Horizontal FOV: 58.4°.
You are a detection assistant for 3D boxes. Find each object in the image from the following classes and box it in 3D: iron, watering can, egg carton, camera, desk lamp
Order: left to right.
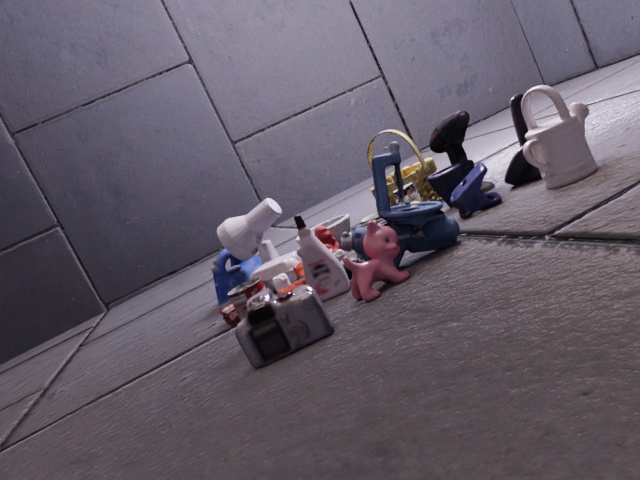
[{"bbox_3d":[-0.244,0.088,1.588,0.118,0.141,0.259,-23,8,20],"label":"iron"},{"bbox_3d":[-0.144,0.009,1.525,0.203,0.213,0.118,-23,8,17],"label":"desk lamp"},{"bbox_3d":[-0.098,0.083,1.421,0.150,0.069,0.107,-23,9,23],"label":"egg carton"},{"bbox_3d":[-0.063,0.121,0.939,0.143,0.101,0.137,-26,8,3],"label":"camera"},{"bbox_3d":[0.457,-0.210,1.115,0.100,0.194,0.173,-18,11,45],"label":"watering can"}]

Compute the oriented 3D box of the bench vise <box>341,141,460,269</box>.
[{"bbox_3d":[0.128,-0.055,1.051,0.207,0.220,0.121,-27,8,-11],"label":"bench vise"}]

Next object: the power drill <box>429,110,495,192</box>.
[{"bbox_3d":[0.348,-0.211,1.417,0.075,0.208,0.229,-27,8,-7],"label":"power drill"}]

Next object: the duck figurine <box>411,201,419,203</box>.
[{"bbox_3d":[0.206,-0.037,1.179,0.077,0.086,0.105,-24,8,15],"label":"duck figurine"}]

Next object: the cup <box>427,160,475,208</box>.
[{"bbox_3d":[0.330,-0.134,1.385,0.118,0.095,0.091,-26,8,0],"label":"cup"}]

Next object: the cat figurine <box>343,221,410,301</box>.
[{"bbox_3d":[0.095,0.027,0.993,0.128,0.118,0.067,-30,9,-24],"label":"cat figurine"}]

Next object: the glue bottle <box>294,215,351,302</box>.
[{"bbox_3d":[-0.009,0.031,1.097,0.078,0.173,0.037,-25,8,9],"label":"glue bottle"}]

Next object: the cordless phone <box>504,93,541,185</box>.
[{"bbox_3d":[0.449,-0.228,1.286,0.094,0.185,0.148,-17,12,46],"label":"cordless phone"}]

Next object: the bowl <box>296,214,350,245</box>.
[{"bbox_3d":[0.020,-0.006,1.613,0.167,0.075,0.167,-25,8,4],"label":"bowl"}]

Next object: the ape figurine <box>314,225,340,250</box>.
[{"bbox_3d":[0.014,0.005,1.492,0.076,0.092,0.078,-19,11,42],"label":"ape figurine"}]

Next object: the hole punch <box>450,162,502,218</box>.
[{"bbox_3d":[0.327,-0.109,1.240,0.101,0.091,0.109,-24,8,12],"label":"hole punch"}]
